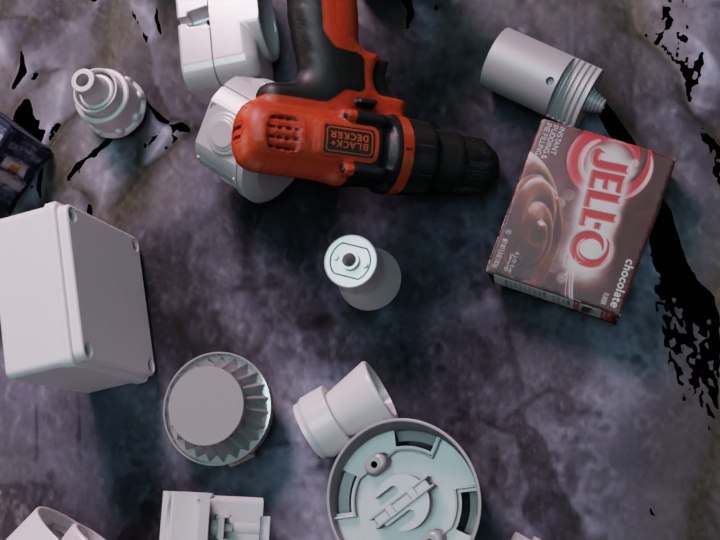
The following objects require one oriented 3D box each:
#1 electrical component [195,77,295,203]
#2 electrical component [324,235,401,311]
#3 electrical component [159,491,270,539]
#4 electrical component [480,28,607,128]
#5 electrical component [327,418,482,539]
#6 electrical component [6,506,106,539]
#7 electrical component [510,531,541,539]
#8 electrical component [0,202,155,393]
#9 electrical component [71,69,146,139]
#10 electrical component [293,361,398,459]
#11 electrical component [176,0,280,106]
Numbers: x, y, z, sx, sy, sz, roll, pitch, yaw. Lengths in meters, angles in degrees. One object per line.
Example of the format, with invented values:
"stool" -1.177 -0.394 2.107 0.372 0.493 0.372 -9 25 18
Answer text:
"electrical component" -0.069 -0.091 0.737 0.051 0.080 0.080 32 86 22
"electrical component" 0.000 0.000 0.708 0.044 0.065 0.044 -3 78 12
"electrical component" -0.096 0.203 0.682 0.063 0.079 0.121 6 78 -17
"electrical component" 0.126 -0.126 0.719 0.081 0.043 0.043 28 85 16
"electrical component" 0.029 0.144 0.671 0.099 0.064 0.099 -3 77 12
"electrical component" -0.188 0.201 0.692 0.099 0.099 0.064 35 81 17
"electrical component" 0.096 0.195 0.658 0.044 0.044 0.065 29 81 17
"electrical component" -0.191 0.022 0.723 0.056 0.109 0.108 -14 75 12
"electrical component" -0.187 -0.126 0.778 0.048 0.062 0.048 -3 77 12
"electrical component" -0.009 0.092 0.701 0.055 0.045 0.045 -30 73 5
"electrical component" -0.094 -0.172 0.772 0.059 0.054 0.095 -9 76 10
